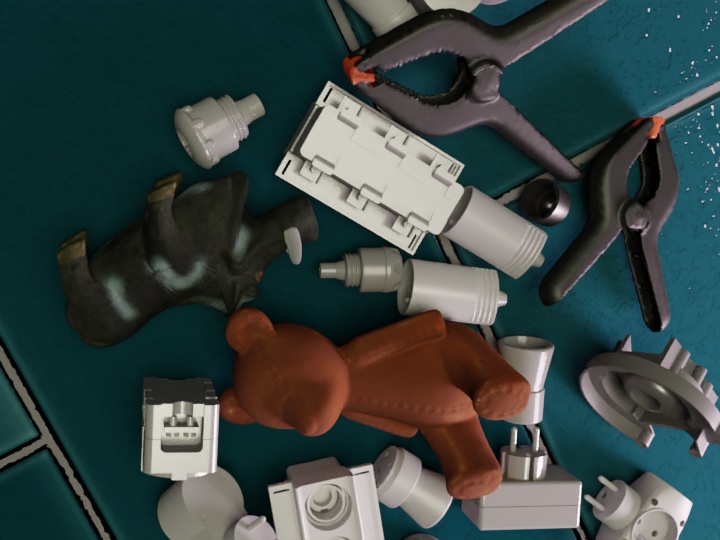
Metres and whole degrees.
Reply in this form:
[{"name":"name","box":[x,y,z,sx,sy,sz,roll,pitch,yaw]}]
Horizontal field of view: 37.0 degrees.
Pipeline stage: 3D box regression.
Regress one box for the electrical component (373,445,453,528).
[{"name":"electrical component","box":[0.039,0.167,0.834,0.055,0.045,0.045,33,89,-14]}]

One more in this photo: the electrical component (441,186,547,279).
[{"name":"electrical component","box":[0.107,-0.026,0.826,0.081,0.043,0.043,30,89,-14]}]

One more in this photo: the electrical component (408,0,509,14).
[{"name":"electrical component","box":[0.107,-0.225,0.787,0.138,0.074,0.052,-21,101,-9]}]

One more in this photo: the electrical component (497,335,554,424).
[{"name":"electrical component","box":[0.128,0.088,0.847,0.044,0.044,0.065,0,102,-13]}]

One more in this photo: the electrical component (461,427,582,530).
[{"name":"electrical component","box":[0.129,0.161,0.852,0.083,0.047,0.075,2,96,-13]}]

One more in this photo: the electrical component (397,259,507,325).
[{"name":"electrical component","box":[0.073,0.018,0.824,0.081,0.043,0.043,7,95,-13]}]

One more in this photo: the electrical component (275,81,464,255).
[{"name":"electrical component","box":[0.011,-0.073,0.789,0.121,0.063,0.078,30,90,-14]}]

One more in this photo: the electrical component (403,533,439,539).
[{"name":"electrical component","box":[0.053,0.234,0.839,0.045,0.055,0.045,-2,97,-12]}]

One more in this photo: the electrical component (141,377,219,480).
[{"name":"electrical component","box":[-0.130,0.113,0.766,0.050,0.089,0.055,2,96,-13]}]

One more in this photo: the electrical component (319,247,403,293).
[{"name":"electrical component","box":[0.000,0.000,0.810,0.061,0.035,0.035,-1,97,-10]}]

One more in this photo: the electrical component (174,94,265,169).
[{"name":"electrical component","box":[-0.099,-0.105,0.771,0.062,0.048,0.048,-31,102,-14]}]

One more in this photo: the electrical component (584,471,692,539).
[{"name":"electrical component","box":[0.218,0.198,0.877,0.079,0.044,0.077,38,88,-14]}]

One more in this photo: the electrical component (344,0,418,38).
[{"name":"electrical component","box":[0.021,-0.189,0.789,0.044,0.044,0.065,-39,108,-6]}]

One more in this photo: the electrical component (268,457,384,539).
[{"name":"electrical component","box":[-0.023,0.209,0.815,0.079,0.063,0.121,-11,99,-11]}]

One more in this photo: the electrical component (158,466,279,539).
[{"name":"electrical component","box":[-0.084,0.200,0.771,0.074,0.052,0.138,-42,75,36]}]
